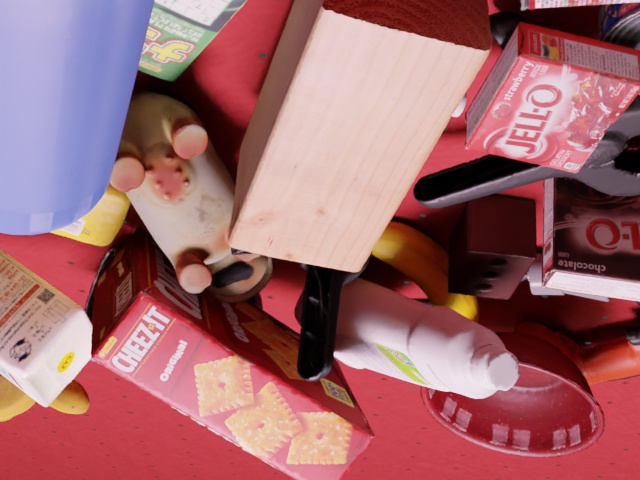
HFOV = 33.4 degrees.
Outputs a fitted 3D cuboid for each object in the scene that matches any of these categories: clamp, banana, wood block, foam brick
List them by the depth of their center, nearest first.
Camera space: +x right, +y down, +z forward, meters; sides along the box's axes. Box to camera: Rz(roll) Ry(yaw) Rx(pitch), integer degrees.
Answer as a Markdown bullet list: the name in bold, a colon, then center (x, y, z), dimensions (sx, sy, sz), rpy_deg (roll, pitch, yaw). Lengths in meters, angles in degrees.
- **wood block**: center (0.016, -0.079, 0.622), dimensions (0.090, 0.091, 0.206), rpy_deg (12, 142, -12)
- **clamp**: center (0.171, -0.063, 0.696), dimensions (0.209, 0.036, 0.165), rpy_deg (11, 141, -16)
- **clamp**: center (-0.005, 0.001, 0.754), dimensions (0.039, 0.171, 0.120), rpy_deg (-8, 128, 27)
- **foam brick**: center (0.133, 0.006, 0.832), dimensions (0.053, 0.051, 0.078), rpy_deg (7, 152, -3)
- **banana**: center (0.092, 0.035, 0.905), dimensions (0.070, 0.037, 0.197), rpy_deg (1, 147, 46)

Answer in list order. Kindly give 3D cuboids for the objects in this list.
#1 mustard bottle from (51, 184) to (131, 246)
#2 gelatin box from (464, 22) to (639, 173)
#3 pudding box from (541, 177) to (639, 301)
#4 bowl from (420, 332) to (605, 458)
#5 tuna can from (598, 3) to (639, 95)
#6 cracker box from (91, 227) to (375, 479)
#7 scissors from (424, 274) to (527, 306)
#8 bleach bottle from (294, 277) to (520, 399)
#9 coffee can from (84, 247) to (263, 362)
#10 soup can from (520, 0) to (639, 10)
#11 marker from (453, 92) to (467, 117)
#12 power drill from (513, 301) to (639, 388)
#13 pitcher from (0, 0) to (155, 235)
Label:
- **mustard bottle**: center (-0.241, -0.050, 0.801), dimensions (0.191, 0.058, 0.096), rpy_deg (16, 155, -18)
- **gelatin box**: center (0.131, -0.079, 0.613), dimensions (0.073, 0.030, 0.089), rpy_deg (12, 147, -9)
- **pudding box**: center (0.215, -0.005, 0.754), dimensions (0.113, 0.090, 0.039), rpy_deg (6, 153, 1)
- **bowl**: center (0.173, 0.130, 0.948), dimensions (0.162, 0.055, 0.162), rpy_deg (13, 143, 10)
- **tuna can**: center (0.200, -0.119, 0.601), dimensions (0.086, 0.033, 0.086), rpy_deg (5, 152, 2)
- **cracker box**: center (-0.072, 0.091, 0.843), dimensions (0.213, 0.072, 0.164), rpy_deg (35, -173, -18)
- **scissors**: center (0.101, 0.057, 0.976), dimensions (0.096, 0.016, 0.202), rpy_deg (16, 150, -17)
- **bleach bottle**: center (0.075, 0.082, 0.853), dimensions (0.102, 0.068, 0.251), rpy_deg (39, 168, -26)
- **coffee can**: center (-0.136, 0.075, 0.967), dimensions (0.140, 0.103, 0.103), rpy_deg (18, 150, -20)
- **soup can**: center (0.149, -0.148, 0.520), dimensions (0.102, 0.068, 0.068), rpy_deg (0, 152, 11)
- **marker**: center (0.036, -0.104, 0.681), dimensions (0.121, 0.020, 0.020), rpy_deg (15, 151, -15)
- **power drill**: center (0.270, 0.089, 0.956), dimensions (0.188, 0.057, 0.184), rpy_deg (-17, 141, 39)
- **pitcher**: center (-0.159, -0.117, 0.557), dimensions (0.144, 0.149, 0.243), rpy_deg (4, 145, -15)
